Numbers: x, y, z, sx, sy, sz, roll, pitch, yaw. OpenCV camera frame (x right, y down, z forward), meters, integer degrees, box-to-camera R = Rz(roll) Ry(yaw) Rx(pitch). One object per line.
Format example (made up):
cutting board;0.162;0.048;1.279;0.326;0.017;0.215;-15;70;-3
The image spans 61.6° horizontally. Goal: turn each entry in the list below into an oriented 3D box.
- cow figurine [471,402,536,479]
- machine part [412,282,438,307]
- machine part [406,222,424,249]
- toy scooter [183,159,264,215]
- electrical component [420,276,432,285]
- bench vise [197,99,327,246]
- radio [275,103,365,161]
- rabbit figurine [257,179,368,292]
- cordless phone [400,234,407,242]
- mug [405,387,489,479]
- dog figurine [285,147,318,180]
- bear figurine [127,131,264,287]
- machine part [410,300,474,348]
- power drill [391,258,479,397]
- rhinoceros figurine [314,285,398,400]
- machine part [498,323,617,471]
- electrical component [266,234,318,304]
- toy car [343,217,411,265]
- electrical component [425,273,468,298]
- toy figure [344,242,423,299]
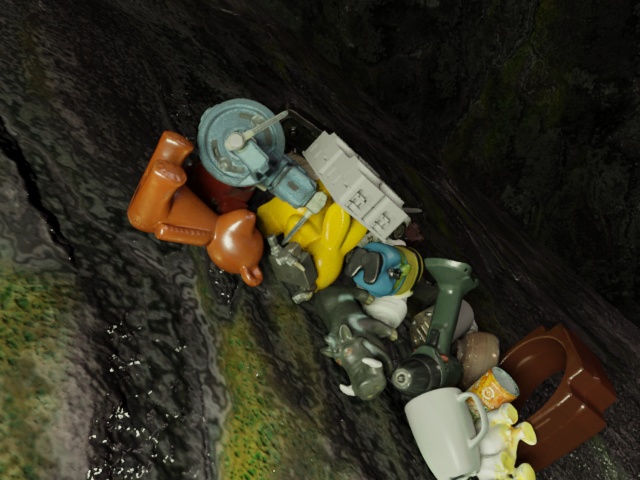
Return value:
cow figurine;0.230;0.309;0.721;0.068;0.098;0.167;43;41;-10
machine part;0.203;0.099;1.080;0.139;0.084;0.039;21;54;-22
machine part;0.166;-0.037;1.284;0.179;0.056;0.179;32;24;-16
toy scooter;-0.156;-0.090;0.855;0.135;0.075;0.184;35;28;-17
electrical component;0.212;0.096;1.154;0.094;0.021;0.063;24;27;-32
bench vise;-0.083;-0.107;0.736;0.223;0.129;0.240;51;1;-4
radio;-0.019;-0.185;1.167;0.229;0.131;0.073;31;22;-22
rabbit figurine;-0.002;-0.003;0.871;0.121;0.162;0.173;32;39;-51
cordless phone;0.077;-0.025;1.120;0.184;0.088;0.147;22;27;-14
mug;0.177;0.255;0.708;0.080;0.109;0.107;24;41;-43
dog figurine;-0.013;-0.093;1.074;0.172;0.121;0.191;67;-10;-27
bear figurine;-0.143;-0.031;0.703;0.196;0.132;0.120;25;31;-19
machine part;0.230;0.156;1.001;0.079;0.079;0.243;48;23;17
power drill;0.177;0.135;0.803;0.231;0.086;0.207;37;59;-57
rhinoceros figurine;0.049;0.136;0.758;0.112;0.073;0.190;25;27;-36
machine part;0.353;0.248;0.860;0.087;0.201;0.201;39;22;-8
electrical component;-0.040;0.044;0.781;0.078;0.102;0.045;13;48;27
toy car;0.078;-0.013;0.989;0.202;0.056;0.074;-27;37;-27
electrical component;0.296;0.112;1.225;0.119;0.047;0.075;17;32;-41
toy figure;0.105;0.044;0.814;0.082;0.089;0.180;48;11;27
